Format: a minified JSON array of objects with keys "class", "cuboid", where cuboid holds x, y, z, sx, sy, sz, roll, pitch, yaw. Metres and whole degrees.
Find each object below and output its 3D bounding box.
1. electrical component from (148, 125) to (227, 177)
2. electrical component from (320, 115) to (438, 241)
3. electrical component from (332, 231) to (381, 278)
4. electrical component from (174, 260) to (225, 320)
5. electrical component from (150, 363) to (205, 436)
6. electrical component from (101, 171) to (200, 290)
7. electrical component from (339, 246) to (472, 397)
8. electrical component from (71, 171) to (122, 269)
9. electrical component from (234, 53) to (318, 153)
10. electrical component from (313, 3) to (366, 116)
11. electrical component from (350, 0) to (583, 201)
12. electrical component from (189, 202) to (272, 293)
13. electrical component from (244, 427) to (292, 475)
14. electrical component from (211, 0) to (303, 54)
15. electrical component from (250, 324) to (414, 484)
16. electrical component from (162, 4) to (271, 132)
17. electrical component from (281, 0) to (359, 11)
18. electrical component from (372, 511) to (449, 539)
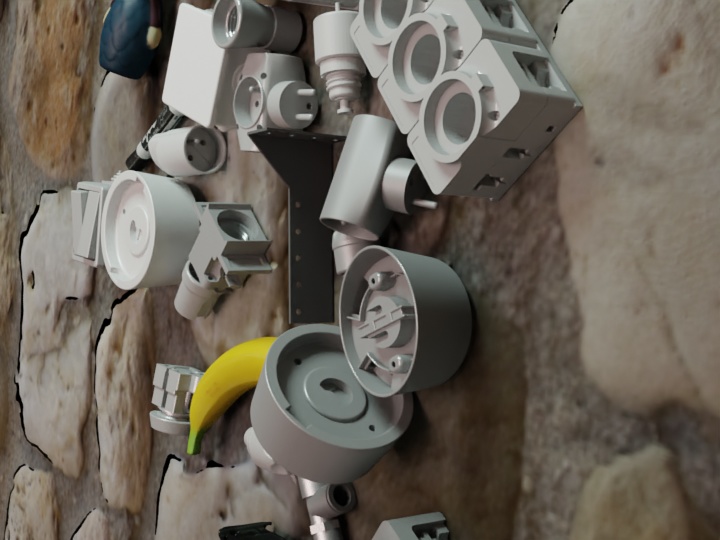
[{"class":"electrical component","cuboid":[-0.160,-0.106,0.969,0.081,0.043,0.043,1,90,52]},{"class":"electrical component","cuboid":[0.020,-0.059,0.735,0.079,0.044,0.077,14,79,25]},{"class":"electrical component","cuboid":[0.000,0.000,0.772,0.035,0.035,0.061,-17,78,50]},{"class":"electrical component","cuboid":[-0.141,0.017,0.947,0.040,0.040,0.046,61,138,32]},{"class":"electrical component","cuboid":[-0.162,0.117,0.968,0.066,0.048,0.055,13,92,51]},{"class":"electrical component","cuboid":[-0.187,-0.036,0.989,0.108,0.060,0.108,-1,88,52]},{"class":"electrical component","cuboid":[0.025,0.034,0.714,0.099,0.064,0.099,-3,86,47]},{"class":"electrical component","cuboid":[-0.250,-0.051,1.069,0.062,0.061,0.096,13,100,51]},{"class":"electrical component","cuboid":[-0.060,-0.129,0.843,0.079,0.044,0.077,10,97,51]},{"class":"electrical component","cuboid":[-0.013,-0.153,0.786,0.040,0.040,0.078,-9,82,51]},{"class":"electrical component","cuboid":[0.058,-0.130,0.678,0.089,0.062,0.150,-50,52,38]},{"class":"electrical component","cuboid":[-0.113,-0.018,0.910,0.063,0.042,0.081,-57,48,36]},{"class":"electrical component","cuboid":[-0.069,0.137,0.850,0.062,0.043,0.043,3,92,54]},{"class":"electrical component","cuboid":[-0.079,-0.193,0.850,0.044,0.065,0.044,-1,88,51]},{"class":"electrical component","cuboid":[-0.024,0.097,0.747,0.108,0.108,0.060,60,138,33]},{"class":"electrical component","cuboid":[-0.121,-0.172,0.917,0.100,0.048,0.099,33,115,47]},{"class":"electrical component","cuboid":[-0.068,-0.268,0.843,0.186,0.060,0.105,24,108,49]},{"class":"electrical component","cuboid":[0.026,0.211,0.718,0.050,0.056,0.089,52,128,39]}]
